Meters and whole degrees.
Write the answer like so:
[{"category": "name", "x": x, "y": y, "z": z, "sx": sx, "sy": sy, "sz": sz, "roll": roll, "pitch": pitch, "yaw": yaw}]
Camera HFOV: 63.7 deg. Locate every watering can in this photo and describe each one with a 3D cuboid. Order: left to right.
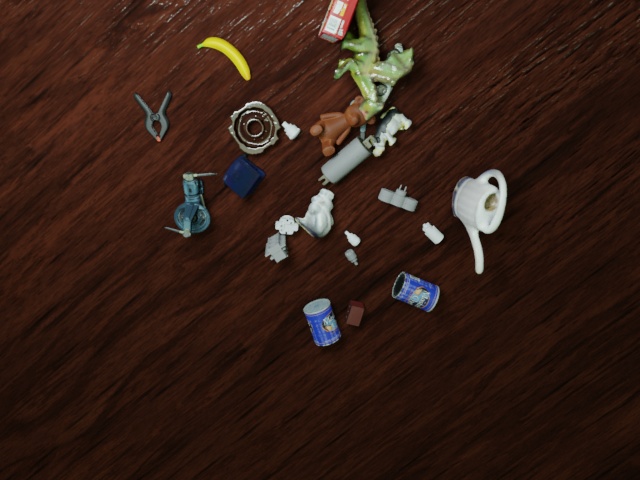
[{"category": "watering can", "x": 0.533, "y": -0.079, "z": 1.759, "sx": 0.104, "sy": 0.227, "sz": 0.343, "roll": 6, "pitch": 106, "yaw": -22}]

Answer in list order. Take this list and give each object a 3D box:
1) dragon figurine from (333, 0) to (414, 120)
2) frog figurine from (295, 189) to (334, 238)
[{"category": "dragon figurine", "x": 0.180, "y": -0.587, "z": 1.631, "sx": 0.243, "sy": 0.122, "sz": 0.409, "roll": 17, "pitch": 94, "yaw": 5}, {"category": "frog figurine", "x": 0.005, "y": -0.090, "z": 1.788, "sx": 0.159, "sy": 0.125, "sz": 0.135, "roll": -46, "pitch": 135, "yaw": 1}]
